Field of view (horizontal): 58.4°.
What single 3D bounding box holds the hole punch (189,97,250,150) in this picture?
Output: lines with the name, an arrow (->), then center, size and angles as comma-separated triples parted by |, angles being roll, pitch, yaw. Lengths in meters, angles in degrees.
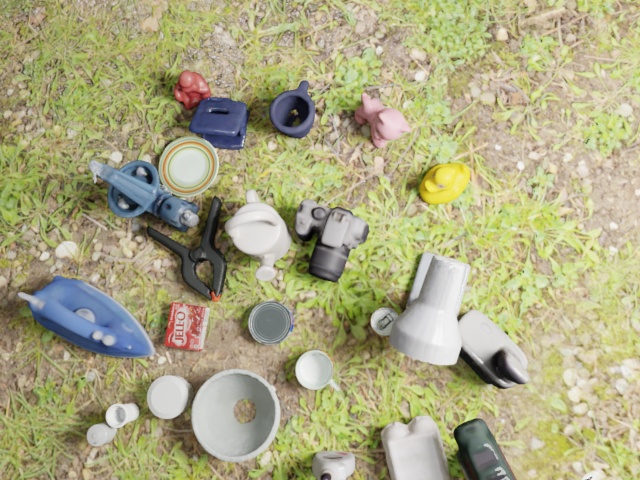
hole punch -> -0.207, -0.249, 1.181 | 0.108, 0.091, 0.101 | 6, 81, 8

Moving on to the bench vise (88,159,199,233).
bench vise -> -0.333, -0.098, 1.102 | 0.207, 0.220, 0.121 | 9, 81, 8

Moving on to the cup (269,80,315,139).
cup -> -0.046, -0.257, 1.162 | 0.091, 0.095, 0.118 | 20, 83, 10

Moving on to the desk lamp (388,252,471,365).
desk lamp -> 0.200, 0.112, 1.008 | 0.117, 0.213, 0.203 | 16, 82, 9

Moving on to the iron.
iron -> -0.452, 0.161, 1.110 | 0.258, 0.141, 0.119 | 25, 84, 10

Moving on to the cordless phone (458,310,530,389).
cordless phone -> 0.302, 0.191, 0.997 | 0.147, 0.185, 0.094 | 43, 87, 12

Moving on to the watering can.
watering can -> -0.114, -0.013, 1.076 | 0.101, 0.194, 0.173 | -35, 78, 0

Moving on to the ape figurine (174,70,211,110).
ape figurine -> -0.271, -0.324, 1.201 | 0.077, 0.092, 0.076 | 11, 81, 9

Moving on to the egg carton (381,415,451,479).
egg carton -> 0.175, 0.399, 1.034 | 0.107, 0.069, 0.150 | -15, 79, 4

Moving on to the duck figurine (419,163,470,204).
duck figurine -> 0.243, -0.118, 1.109 | 0.104, 0.086, 0.077 | -30, 78, 1

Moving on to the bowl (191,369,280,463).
bowl -> -0.152, 0.326, 1.081 | 0.167, 0.075, 0.167 | -1, 80, 6

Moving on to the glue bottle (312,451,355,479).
glue bottle -> 0.019, 0.401, 0.998 | 0.078, 0.173, 0.037 | -4, 79, 6

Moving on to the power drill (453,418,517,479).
power drill -> 0.290, 0.405, 0.948 | 0.075, 0.208, 0.229 | -26, 78, 2

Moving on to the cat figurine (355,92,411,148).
cat figurine -> 0.121, -0.239, 1.128 | 0.067, 0.118, 0.127 | -37, 78, -1

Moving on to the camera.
camera -> 0.010, 0.004, 1.106 | 0.143, 0.101, 0.137 | 18, 82, 9
